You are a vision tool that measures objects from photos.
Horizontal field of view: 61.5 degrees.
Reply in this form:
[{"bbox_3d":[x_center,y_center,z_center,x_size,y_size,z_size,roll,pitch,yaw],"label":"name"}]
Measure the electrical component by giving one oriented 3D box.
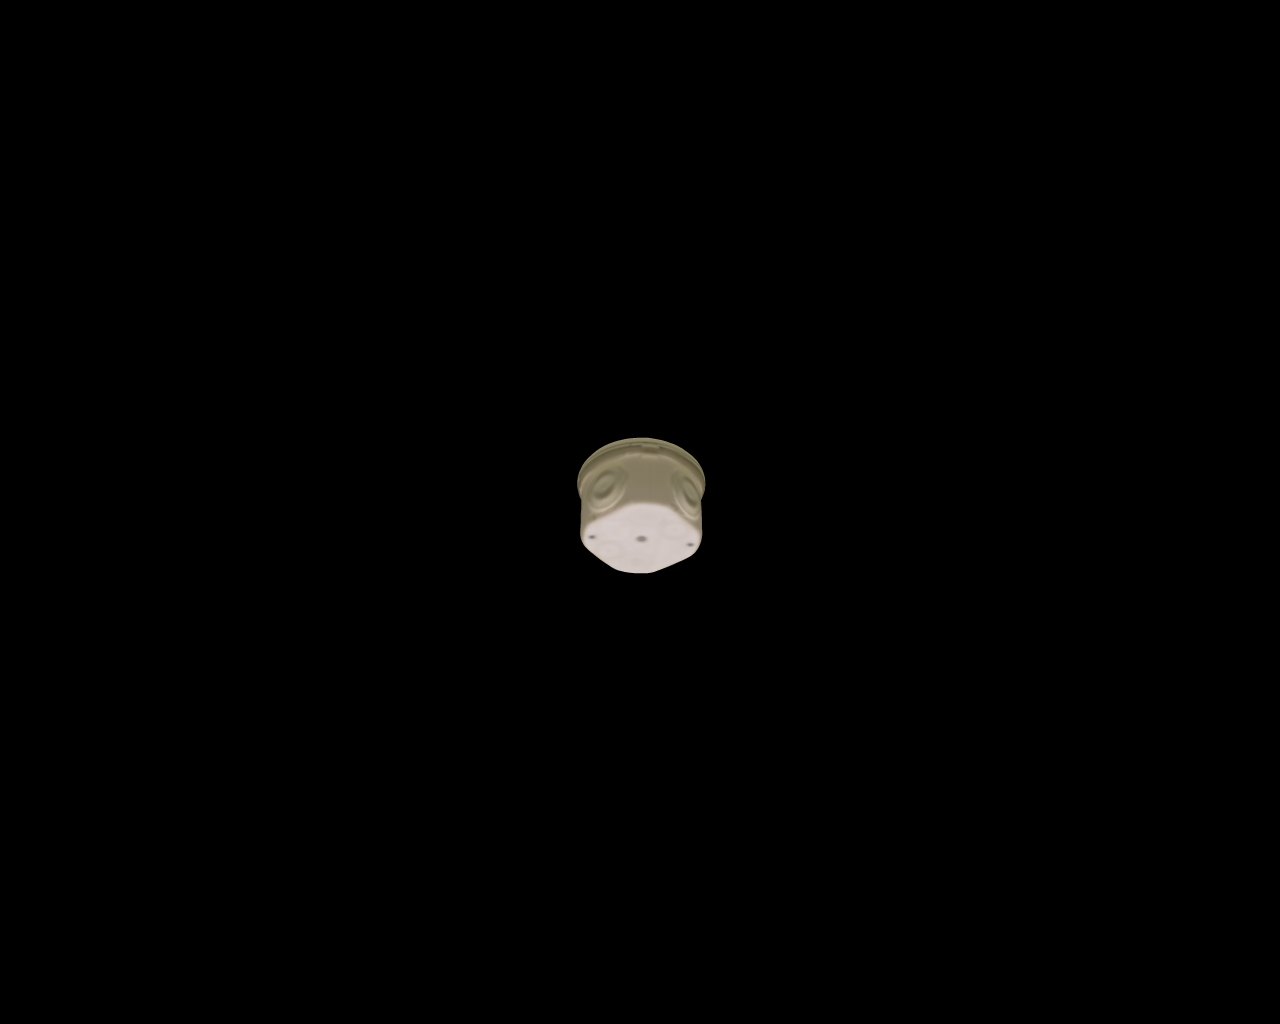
[{"bbox_3d":[0.001,-0.003,0.650,0.080,0.051,0.080,0,-39,0],"label":"electrical component"}]
